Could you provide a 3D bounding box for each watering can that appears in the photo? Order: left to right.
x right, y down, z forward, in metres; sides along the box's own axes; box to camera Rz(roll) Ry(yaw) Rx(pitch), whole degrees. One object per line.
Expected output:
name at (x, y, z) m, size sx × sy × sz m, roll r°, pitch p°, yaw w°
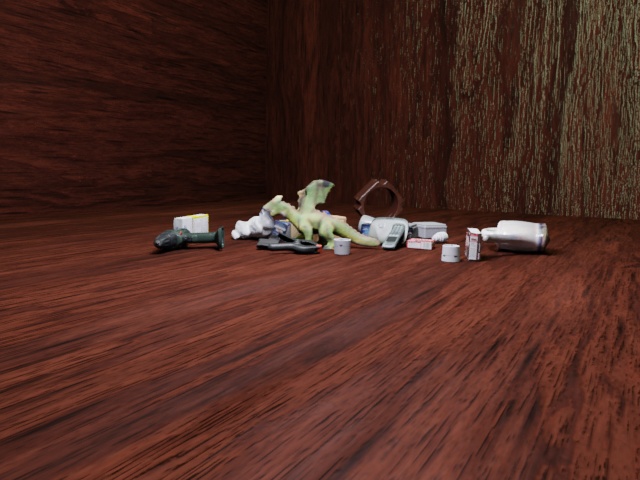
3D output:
watering can at (0.661, -0.009, 1.749) m, size 0.224 × 0.103 × 0.349 m, roll 5°, pitch 8°, yaw 21°

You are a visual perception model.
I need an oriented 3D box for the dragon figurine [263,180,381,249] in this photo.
dragon figurine at (0.005, -0.091, 1.806) m, size 0.410 × 0.243 × 0.122 m, roll -1°, pitch 1°, yaw 4°

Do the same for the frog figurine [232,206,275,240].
frog figurine at (-0.254, -0.040, 1.976) m, size 0.161 × 0.122 × 0.137 m, roll -40°, pitch 14°, yaw -20°
